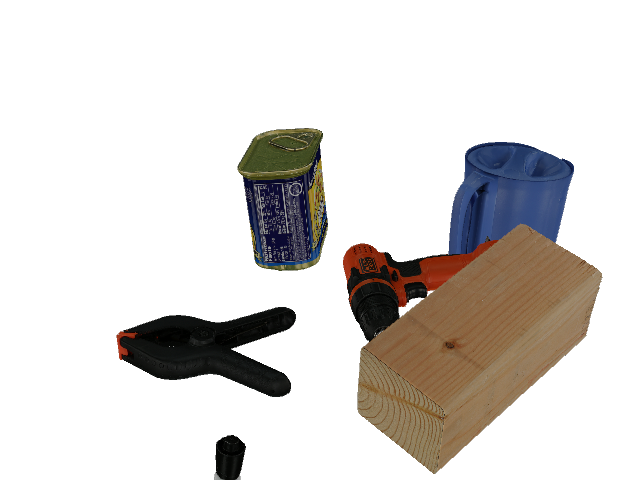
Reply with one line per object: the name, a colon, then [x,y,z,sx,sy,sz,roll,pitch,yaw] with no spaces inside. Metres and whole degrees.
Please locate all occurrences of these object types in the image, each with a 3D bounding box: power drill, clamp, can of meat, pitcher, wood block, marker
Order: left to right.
clamp: [-0.102,0.095,1.007,0.171,0.039,0.120,8,26,7]
marker: [-0.063,0.176,0.700,0.020,0.121,0.020,6,31,-4]
can of meat: [-0.027,-0.033,0.847,0.057,0.084,0.102,-3,24,9]
power drill: [0.123,0.054,1.178,0.187,0.057,0.184,-3,28,-5]
wood block: [0.135,0.086,0.903,0.205,0.090,0.091,-34,54,-30]
pitcher: [0.227,0.007,1.351,0.149,0.243,0.145,5,25,0]
